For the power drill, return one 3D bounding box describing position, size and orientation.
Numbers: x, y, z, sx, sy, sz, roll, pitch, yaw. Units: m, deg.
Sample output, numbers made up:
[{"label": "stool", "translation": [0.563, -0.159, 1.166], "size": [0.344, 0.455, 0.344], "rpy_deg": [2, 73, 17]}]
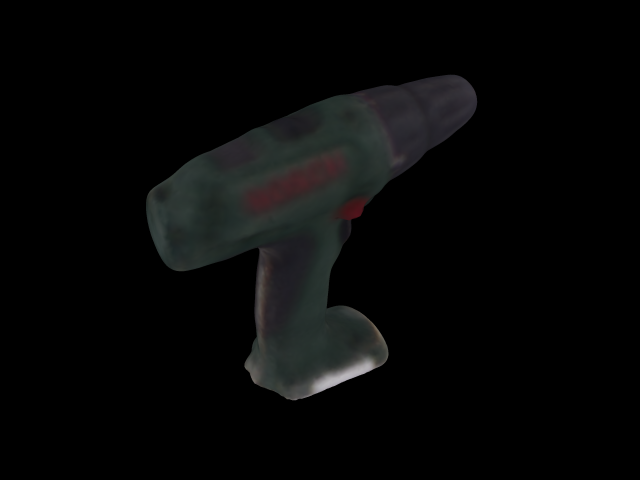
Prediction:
[{"label": "power drill", "translation": [0.004, 0.001, 0.400], "size": [0.230, 0.208, 0.075], "rpy_deg": [-17, 36, -24]}]
